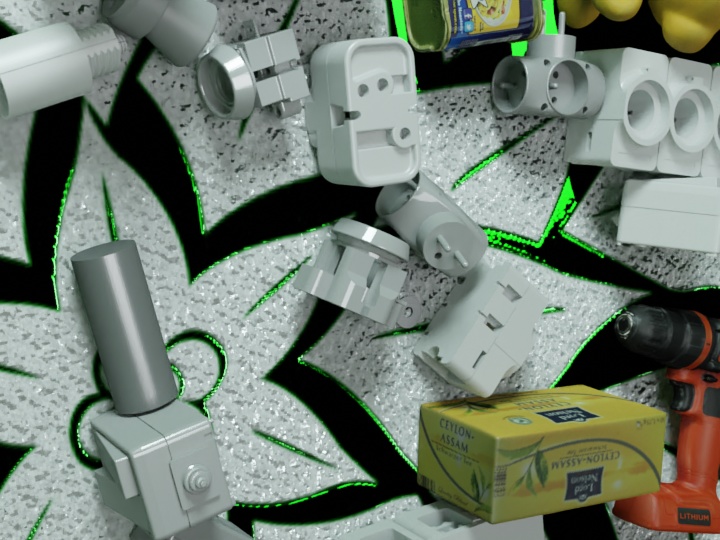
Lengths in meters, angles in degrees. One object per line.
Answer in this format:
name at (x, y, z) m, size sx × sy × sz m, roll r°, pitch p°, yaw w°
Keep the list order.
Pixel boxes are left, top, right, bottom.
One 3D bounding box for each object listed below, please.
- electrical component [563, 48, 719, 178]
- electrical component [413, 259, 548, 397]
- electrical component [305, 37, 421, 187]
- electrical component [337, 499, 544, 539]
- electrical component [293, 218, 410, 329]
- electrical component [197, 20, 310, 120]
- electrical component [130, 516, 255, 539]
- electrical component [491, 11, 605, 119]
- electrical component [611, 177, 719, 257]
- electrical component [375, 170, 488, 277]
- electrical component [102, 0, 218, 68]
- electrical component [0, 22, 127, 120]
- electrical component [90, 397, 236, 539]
electrical component at (0.246, -0.123, 0.869) m, size 0.150 × 0.062 × 0.089 m, roll 3°, pitch 95°, yaw -32°
electrical component at (0.093, 0.044, 0.805) m, size 0.056 × 0.050 × 0.089 m, roll 41°, pitch 76°, yaw -28°
electrical component at (0.001, -0.106, 0.723) m, size 0.054 × 0.059 × 0.095 m, roll -11°, pitch 102°, yaw -30°
electrical component at (0.061, 0.226, 0.805) m, size 0.150 × 0.062 × 0.089 m, roll -12°, pitch 103°, yaw -30°
electrical component at (0.000, 0.000, 0.739) m, size 0.078 × 0.058 × 0.057 m, roll 24°, pitch 87°, yaw -31°
electrical component at (-0.070, -0.124, 0.686) m, size 0.055 × 0.048 × 0.066 m, roll -26°, pitch 110°, yaw -34°
electrical component at (-0.116, 0.194, 0.700) m, size 0.066 × 0.047 × 0.076 m, roll 36°, pitch 78°, yaw -31°
electrical component at (0.144, -0.156, 0.812) m, size 0.077 × 0.044 × 0.079 m, roll -1°, pitch 97°, yaw -31°
electrical component at (0.251, -0.046, 0.869) m, size 0.062 × 0.096 × 0.061 m, roll 0°, pitch 97°, yaw -60°
electrical component at (0.056, -0.026, 0.758) m, size 0.043 × 0.079 × 0.077 m, roll -44°, pitch 119°, yaw 10°
electrical component at (-0.121, -0.155, 0.648) m, size 0.055 × 0.045 × 0.045 m, roll 29°, pitch 81°, yaw -35°
electrical component at (-0.174, -0.120, 0.623) m, size 0.081 × 0.043 × 0.043 m, roll -25°, pitch 109°, yaw -26°
electrical component at (-0.123, 0.121, 0.657) m, size 0.061 × 0.096 × 0.061 m, roll -20°, pitch 107°, yaw -27°
